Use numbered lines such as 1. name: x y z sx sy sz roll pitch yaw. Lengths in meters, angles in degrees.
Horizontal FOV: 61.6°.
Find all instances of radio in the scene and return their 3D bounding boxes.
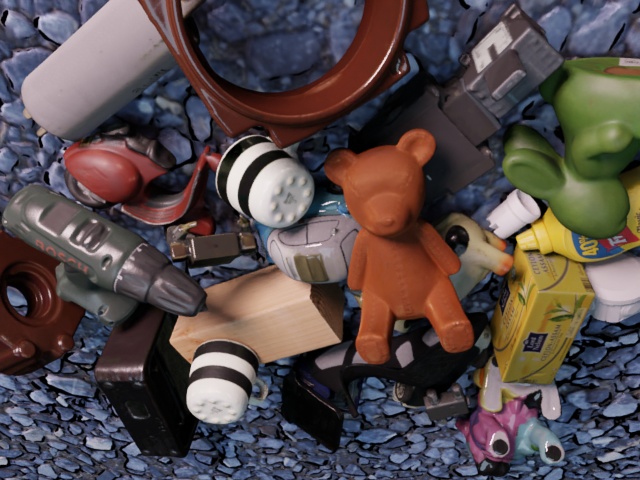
1. radio: -0.239 0.210 0.789 0.073 0.131 0.229 -2 129 9

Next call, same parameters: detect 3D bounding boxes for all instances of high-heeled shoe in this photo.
1. high-heeled shoe: 0.095 0.133 0.731 0.249 0.145 0.086 -36 137 10

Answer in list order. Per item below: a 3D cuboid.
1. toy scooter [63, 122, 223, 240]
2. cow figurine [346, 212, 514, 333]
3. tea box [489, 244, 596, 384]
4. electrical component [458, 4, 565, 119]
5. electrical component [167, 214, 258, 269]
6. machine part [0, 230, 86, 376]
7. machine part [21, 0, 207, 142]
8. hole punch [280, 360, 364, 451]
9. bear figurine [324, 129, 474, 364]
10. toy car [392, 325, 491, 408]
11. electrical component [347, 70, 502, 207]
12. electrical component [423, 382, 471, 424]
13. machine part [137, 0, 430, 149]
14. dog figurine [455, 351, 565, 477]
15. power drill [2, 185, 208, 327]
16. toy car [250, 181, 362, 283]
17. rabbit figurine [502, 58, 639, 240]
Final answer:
1. toy scooter: -0.178 -0.070 0.590 0.183 0.075 0.135 32 126 -24
2. cow figurine: 0.118 0.046 0.648 0.127 0.085 0.195 37 116 -3
3. tea box: 0.269 0.092 0.670 0.068 0.098 0.169 2 128 2
4. electrical component: 0.167 -0.149 0.466 0.047 0.119 0.075 32 122 -20
5. electrical component: -0.119 0.002 0.606 0.102 0.045 0.078 -9 172 -15
6. machine part: -0.374 0.074 0.667 0.056 0.179 0.179 -24 124 18
7. machine part: -0.199 -0.167 0.510 0.243 0.079 0.079 -27 123 23
8. hole punch: 0.005 0.243 0.838 0.116 0.092 0.142 27 137 23
9. bear figurine: 0.075 0.005 0.518 0.120 0.132 0.195 -9 127 9
10. toy car: 0.174 0.185 0.784 0.073 0.056 0.201 15 131 -15
11. electrical component: 0.111 -0.102 0.551 0.114 0.058 0.134 36 124 -25
12. electrical component: 0.186 0.238 0.779 0.063 0.021 0.093 -15 132 11
13. machine part: -0.028 -0.191 0.427 0.201 0.087 0.200 -30 124 1
14. dog figurine: 0.271 0.263 0.816 0.109 0.191 0.219 1 164 0
15. power drill: -0.244 0.042 0.622 0.232 0.086 0.207 33 157 -6
16. toy car: -0.001 -0.002 0.614 0.162 0.103 0.109 -8 127 9
17. rabbit figurine: 0.256 -0.076 0.508 0.159 0.121 0.170 7 120 15
